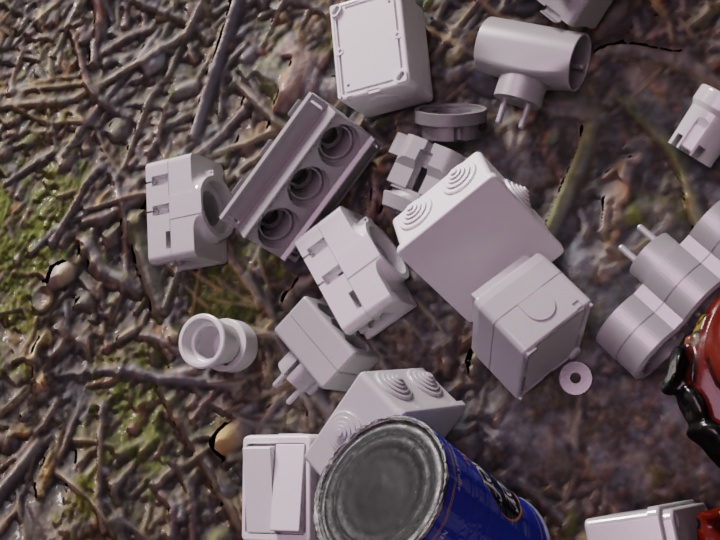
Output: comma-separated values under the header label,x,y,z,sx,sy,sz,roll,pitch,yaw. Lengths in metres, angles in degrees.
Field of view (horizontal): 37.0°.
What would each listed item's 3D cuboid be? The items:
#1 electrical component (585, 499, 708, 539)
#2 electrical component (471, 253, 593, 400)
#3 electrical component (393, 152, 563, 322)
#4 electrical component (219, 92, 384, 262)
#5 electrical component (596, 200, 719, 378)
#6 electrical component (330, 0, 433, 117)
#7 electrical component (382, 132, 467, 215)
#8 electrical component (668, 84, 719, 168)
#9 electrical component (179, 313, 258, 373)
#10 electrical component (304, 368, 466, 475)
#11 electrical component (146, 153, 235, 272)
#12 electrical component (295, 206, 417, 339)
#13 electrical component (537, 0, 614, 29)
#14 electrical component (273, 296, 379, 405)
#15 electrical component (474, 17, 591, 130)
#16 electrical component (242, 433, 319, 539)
label,x,y,z,sx,sy,sz,roll,pitch,yaw
electrical component,0.191,0.204,0.678,0.056,0.109,0.108,-15,74,26
electrical component,0.116,0.041,0.756,0.062,0.096,0.061,-35,64,-15
electrical component,0.083,-0.025,0.779,0.100,0.100,0.048,-39,29,15
electrical component,-0.051,-0.078,0.868,0.121,0.079,0.063,-53,35,9
electrical component,0.211,0.000,0.735,0.138,0.052,0.073,-49,64,11
electrical component,0.018,-0.177,0.855,0.062,0.061,0.096,-11,77,24
electrical component,0.052,-0.065,0.822,0.078,0.058,0.057,25,90,27
electrical component,0.241,-0.099,0.745,0.040,0.040,0.046,38,105,26
electrical component,-0.115,0.061,0.884,0.045,0.055,0.045,-5,79,26
electrical component,0.017,0.118,0.784,0.048,0.100,0.099,44,112,29
electrical component,-0.145,-0.049,0.921,0.056,0.050,0.089,-10,77,25
electrical component,0.000,0.000,0.840,0.056,0.050,0.089,-37,67,17
electrical component,0.140,-0.237,0.803,0.121,0.079,0.063,47,124,25
electrical component,-0.038,0.072,0.849,0.076,0.047,0.065,-48,65,12
electrical component,0.124,-0.145,0.808,0.077,0.043,0.079,18,90,28
electrical component,-0.054,0.175,0.831,0.062,0.061,0.096,-5,79,26
